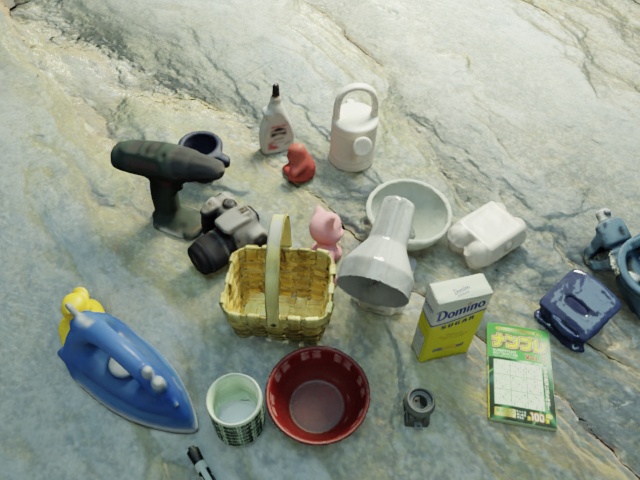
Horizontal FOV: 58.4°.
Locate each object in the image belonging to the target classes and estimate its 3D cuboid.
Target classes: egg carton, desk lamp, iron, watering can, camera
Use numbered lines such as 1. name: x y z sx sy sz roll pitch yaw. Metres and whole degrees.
1. egg carton: 0.323 -0.009 1.107 0.150 0.069 0.107 -30 59 -24
2. desk lamp: 0.105 0.041 0.966 0.117 0.214 0.203 15 53 10
3. iron: -0.290 0.192 0.873 0.257 0.141 0.119 30 56 19
4. watering can: 0.076 -0.239 1.198 0.101 0.194 0.172 -23 56 -19
5. camera: -0.185 -0.011 1.064 0.137 0.101 0.142 -35 61 -26

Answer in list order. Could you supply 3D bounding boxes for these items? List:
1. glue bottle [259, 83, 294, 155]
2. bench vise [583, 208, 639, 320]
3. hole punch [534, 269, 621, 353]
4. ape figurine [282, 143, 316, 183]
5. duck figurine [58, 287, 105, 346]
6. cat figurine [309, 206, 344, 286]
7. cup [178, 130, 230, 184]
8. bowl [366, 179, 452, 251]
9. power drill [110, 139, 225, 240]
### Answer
1. glue bottle: -0.094 -0.260 1.220 0.078 0.173 0.037 -20 55 -17
2. bench vise: 0.557 0.014 1.005 0.122 0.220 0.207 -29 58 -23
3. hole punch: 0.447 0.122 0.996 0.101 0.091 0.108 -31 59 -24
4. ape figurine: -0.047 -0.167 1.200 0.076 0.092 0.078 13 52 8
5. duck figurine: -0.403 0.128 0.953 0.077 0.086 0.104 -1 52 -3
6. cat figurine: 0.010 0.004 1.052 0.067 0.118 0.128 5 52 2
7. cup: -0.231 -0.159 1.183 0.117 0.095 0.092 25 55 16
8. bowl: 0.169 -0.037 1.119 0.167 0.075 0.167 1 52 -2
9. power drill: -0.269 -0.098 1.061 0.229 0.208 0.076 18 53 12
